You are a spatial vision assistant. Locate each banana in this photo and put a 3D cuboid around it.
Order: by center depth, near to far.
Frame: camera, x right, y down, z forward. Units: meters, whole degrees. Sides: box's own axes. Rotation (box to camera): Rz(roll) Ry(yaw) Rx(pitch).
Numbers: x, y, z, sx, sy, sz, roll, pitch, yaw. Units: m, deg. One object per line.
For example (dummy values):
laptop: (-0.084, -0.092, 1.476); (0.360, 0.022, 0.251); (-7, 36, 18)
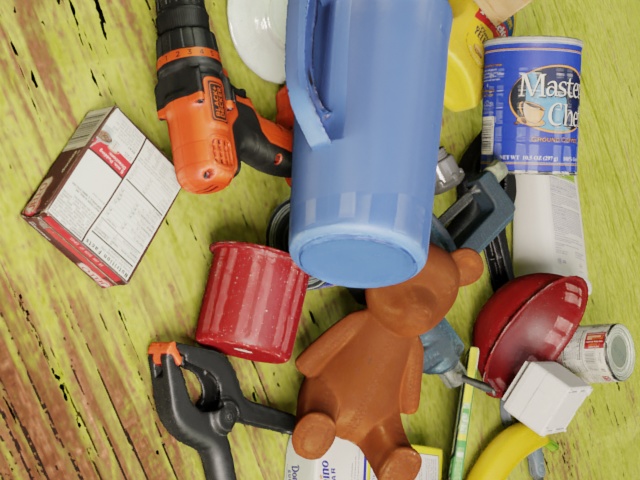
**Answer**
banana: (0.194, 0.250, 1.140); (0.197, 0.037, 0.069); (-35, 98, -35)

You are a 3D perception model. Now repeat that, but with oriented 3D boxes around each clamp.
clamp: (-0.086, 0.155, 0.866); (0.171, 0.039, 0.120); (47, 47, -29)
clamp: (0.173, -0.030, 1.174); (0.164, 0.036, 0.210); (15, 77, -46)

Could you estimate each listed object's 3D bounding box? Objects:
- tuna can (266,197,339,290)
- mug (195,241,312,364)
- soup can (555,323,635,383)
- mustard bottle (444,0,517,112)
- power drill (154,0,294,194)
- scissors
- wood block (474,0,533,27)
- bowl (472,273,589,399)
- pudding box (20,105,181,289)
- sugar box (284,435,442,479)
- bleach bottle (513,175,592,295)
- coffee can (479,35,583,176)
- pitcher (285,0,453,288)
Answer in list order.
tuna can: (-0.006, 0.001, 0.938); (0.033, 0.086, 0.086); (-7, 89, -53)
mug: (-0.052, 0.057, 0.890); (0.117, 0.093, 0.081); (48, 52, -66)
soup can: (0.304, 0.132, 1.240); (0.068, 0.102, 0.068); (10, 77, -45)
mustard bottle: (0.174, -0.236, 1.192); (0.096, 0.058, 0.191); (53, 49, -25)
power drill: (-0.063, -0.119, 0.904); (0.187, 0.057, 0.184); (9, 68, -51)
scissors: (0.235, 0.252, 1.211); (0.096, 0.016, 0.202); (15, 73, -43)
wood block: (0.167, -0.345, 1.135); (0.206, 0.090, 0.090); (48, 52, -9)
bowl: (0.217, 0.092, 1.155); (0.161, 0.055, 0.162); (-29, 141, -27)
pudding box: (-0.162, -0.033, 0.815); (0.090, 0.039, 0.113); (48, 54, -32)
sugar box: (0.041, 0.230, 0.987); (0.175, 0.048, 0.093); (18, 71, -40)
bleach bottle: (0.271, -0.060, 1.266); (0.102, 0.068, 0.251); (16, 70, -46)
coffee can: (0.221, -0.139, 1.122); (0.102, 0.103, 0.140); (-3, 96, -47)
pitcher: (0.031, -0.094, 0.862); (0.149, 0.145, 0.243); (9, 63, -8)
